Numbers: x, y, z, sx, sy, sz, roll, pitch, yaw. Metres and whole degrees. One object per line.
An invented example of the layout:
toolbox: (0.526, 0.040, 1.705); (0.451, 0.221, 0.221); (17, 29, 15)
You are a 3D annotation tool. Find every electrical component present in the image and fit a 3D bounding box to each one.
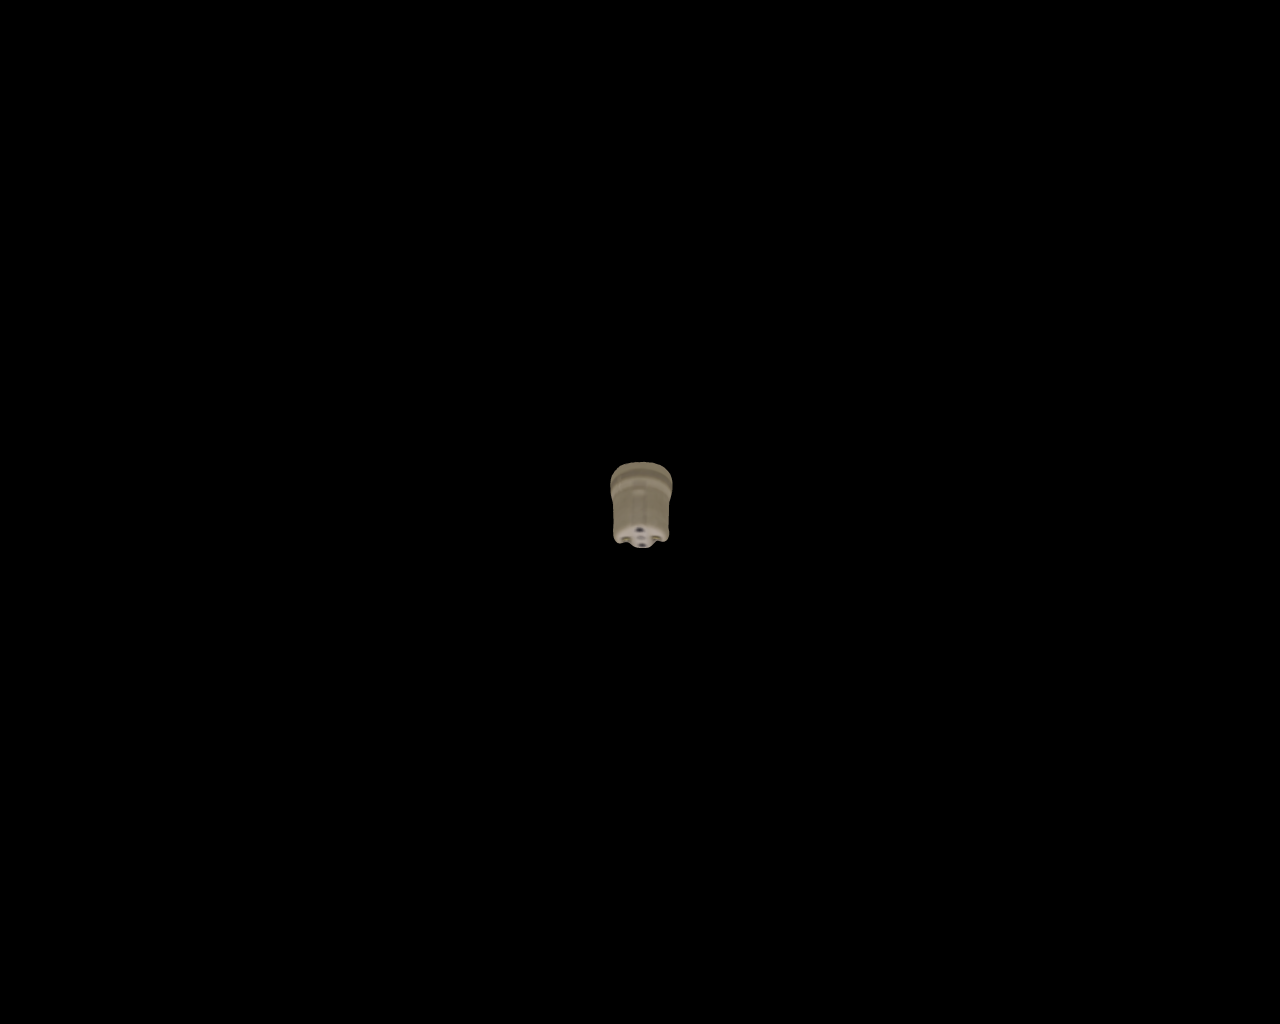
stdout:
electrical component: (0.001, -0.003, 0.650); (0.040, 0.046, 0.040); (0, -35, 0)
